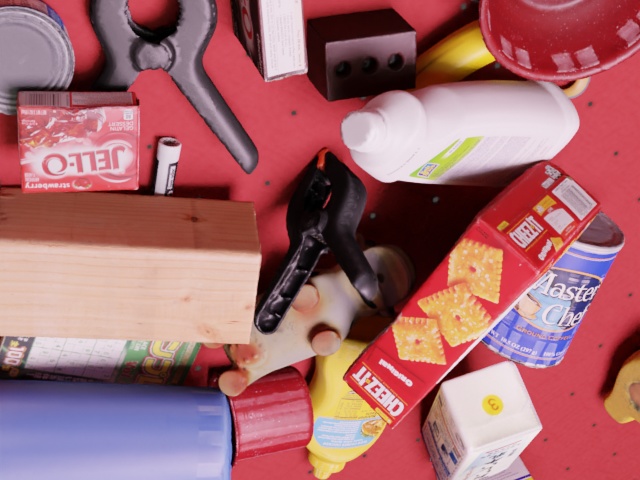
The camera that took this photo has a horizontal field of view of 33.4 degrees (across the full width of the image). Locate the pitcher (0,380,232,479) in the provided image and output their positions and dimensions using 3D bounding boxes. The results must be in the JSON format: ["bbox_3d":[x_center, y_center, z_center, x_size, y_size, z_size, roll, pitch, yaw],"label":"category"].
[{"bbox_3d":[-0.205,0.188,0.947,0.242,0.149,0.145,1,114,-11],"label":"pitcher"}]

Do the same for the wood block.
[{"bbox_3d":[-0.157,0.021,0.867,0.206,0.091,0.090,3,122,-10],"label":"wood block"}]

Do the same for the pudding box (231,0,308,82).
[{"bbox_3d":[-0.042,-0.187,0.786,0.039,0.090,0.113,-15,127,-11],"label":"pudding box"}]

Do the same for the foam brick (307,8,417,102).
[{"bbox_3d":[0.033,-0.150,0.863,0.078,0.051,0.053,-11,125,-12],"label":"foam brick"}]

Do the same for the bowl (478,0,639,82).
[{"bbox_3d":[0.194,-0.202,0.821,0.162,0.055,0.162,-6,136,-6],"label":"bowl"}]

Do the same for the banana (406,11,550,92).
[{"bbox_3d":[0.110,-0.140,0.902,0.198,0.037,0.069,-41,143,21],"label":"banana"}]

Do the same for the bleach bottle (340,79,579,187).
[{"bbox_3d":[0.108,-0.089,0.852,0.250,0.068,0.103,-4,144,-52],"label":"bleach bottle"}]

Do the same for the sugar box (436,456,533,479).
[{"bbox_3d":[0.200,0.301,1.155,0.093,0.176,0.048,-20,126,-5],"label":"sugar box"}]

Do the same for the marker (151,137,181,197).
[{"bbox_3d":[-0.136,-0.030,0.905,0.020,0.020,0.121,1,123,-21],"label":"marker"}]

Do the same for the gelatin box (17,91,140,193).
[{"bbox_3d":[-0.181,-0.073,0.803,0.089,0.030,0.073,-1,124,-13],"label":"gelatin box"}]

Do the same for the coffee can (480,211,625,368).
[{"bbox_3d":[0.215,0.037,1.025,0.102,0.103,0.140,7,121,-24],"label":"coffee can"}]

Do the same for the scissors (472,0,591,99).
[{"bbox_3d":[0.174,-0.173,0.921,0.201,0.016,0.096,4,122,-21],"label":"scissors"}]

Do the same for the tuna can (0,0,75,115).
[{"bbox_3d":[-0.226,-0.138,0.789,0.086,0.034,0.086,-9,125,-14],"label":"tuna can"}]

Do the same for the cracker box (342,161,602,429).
[{"bbox_3d":[0.128,0.043,0.916,0.163,0.072,0.214,-35,166,-52],"label":"cracker box"}]

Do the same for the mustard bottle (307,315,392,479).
[{"bbox_3d":[0.026,0.166,1.073,0.096,0.058,0.192,2,122,-26],"label":"mustard bottle"}]

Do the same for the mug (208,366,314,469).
[{"bbox_3d":[-0.059,0.175,1.035,0.081,0.093,0.117,-8,139,-21],"label":"mug"}]

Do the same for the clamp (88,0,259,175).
[{"bbox_3d":[-0.117,-0.140,0.817,0.164,0.036,0.210,6,117,-10],"label":"clamp"}]

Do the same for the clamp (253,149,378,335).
[{"bbox_3d":[-0.006,0.001,0.895,0.120,0.171,0.039,-23,132,24],"label":"clamp"}]
